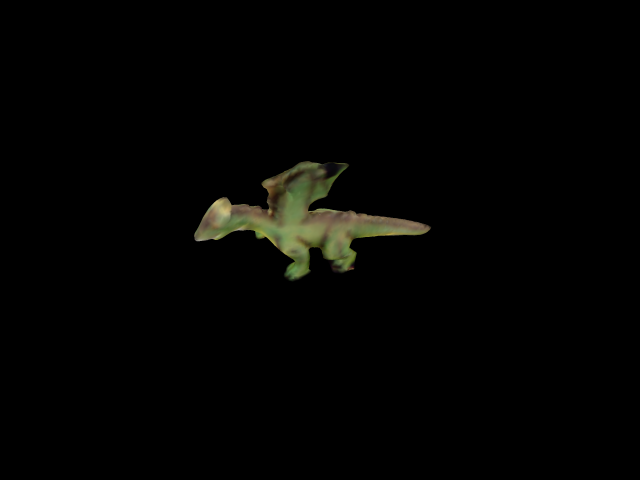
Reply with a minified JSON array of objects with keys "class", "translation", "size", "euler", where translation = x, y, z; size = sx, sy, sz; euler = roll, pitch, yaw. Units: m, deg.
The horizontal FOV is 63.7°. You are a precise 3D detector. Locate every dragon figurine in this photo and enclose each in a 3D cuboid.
[{"class":"dragon figurine","translation":[0.003,-0.043,0.850],"size":[0.411,0.124,0.237],"euler":[-12,-28,-6]}]
